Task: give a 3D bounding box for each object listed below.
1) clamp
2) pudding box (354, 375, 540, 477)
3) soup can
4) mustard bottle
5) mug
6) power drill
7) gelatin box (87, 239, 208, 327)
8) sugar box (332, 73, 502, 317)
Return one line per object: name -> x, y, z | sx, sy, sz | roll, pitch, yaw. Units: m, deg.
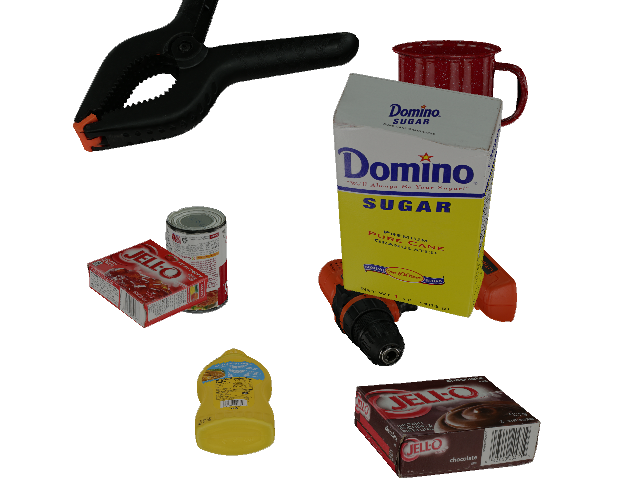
clamp -> -0.087, -0.131, 0.790 | 0.165, 0.209, 0.036 | 36, -20, 25
pudding box -> 0.092, 0.137, 0.797 | 0.113, 0.039, 0.090 | 0, 16, -20
soup can -> -0.138, 0.021, 1.194 | 0.068, 0.102, 0.068 | 1, 25, -1
mustard bottle -> -0.110, 0.194, 1.358 | 0.096, 0.058, 0.191 | -4, 26, -3
mug -> 0.120, -0.127, 0.926 | 0.117, 0.081, 0.093 | 3, 19, 12
power drill -> 0.106, 0.063, 1.118 | 0.187, 0.057, 0.184 | -7, 28, -15
gelatin box -> -0.159, 0.037, 0.978 | 0.073, 0.030, 0.089 | -23, 40, -39
sugar box -> 0.059, -0.022, 0.669 | 0.093, 0.048, 0.176 | 12, -32, 13
